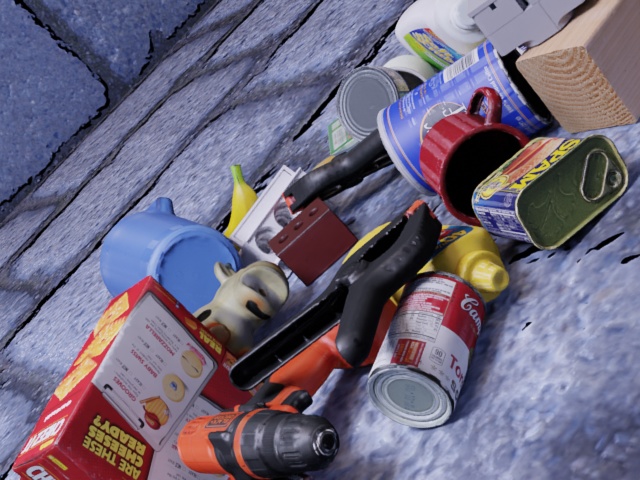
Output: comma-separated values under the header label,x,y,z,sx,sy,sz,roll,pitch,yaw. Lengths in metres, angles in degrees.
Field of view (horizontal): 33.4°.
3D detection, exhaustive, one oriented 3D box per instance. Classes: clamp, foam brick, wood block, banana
label,x,y,z,sx,sy,sz,roll,pitch,yaw
clamp,0.035,0.038,0.816,0.209,0.036,0.165,-44,14,-27
clamp,0.032,-0.080,1.166,0.171,0.039,0.120,-30,-16,9
foam brick,-0.008,0.001,1.150,0.078,0.051,0.053,-42,21,0
wood block,0.283,-0.204,0.970,0.206,0.090,0.090,-51,22,-20
banana,-0.106,-0.012,1.314,0.198,0.037,0.070,119,137,-52

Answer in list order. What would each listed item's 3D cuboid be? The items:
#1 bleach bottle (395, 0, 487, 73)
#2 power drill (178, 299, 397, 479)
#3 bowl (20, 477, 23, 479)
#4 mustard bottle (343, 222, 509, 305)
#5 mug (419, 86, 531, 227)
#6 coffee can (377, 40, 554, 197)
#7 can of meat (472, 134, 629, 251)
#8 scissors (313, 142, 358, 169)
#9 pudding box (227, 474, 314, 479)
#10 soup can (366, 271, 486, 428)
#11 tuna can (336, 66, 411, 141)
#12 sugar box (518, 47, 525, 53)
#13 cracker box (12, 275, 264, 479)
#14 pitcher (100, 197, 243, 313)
label,x,y,z,sx,sy,sz,roll,pitch,yaw
bleach bottle,0.143,-0.241,1.192,0.068,0.102,0.251,-49,2,2
power drill,-0.007,0.119,0.847,0.187,0.057,0.185,-38,16,-36
bowl,-0.257,0.211,1.157,0.162,0.055,0.162,-50,12,15
mustard bottle,0.097,0.024,0.901,0.096,0.058,0.192,-34,18,-19
mug,0.139,-0.079,0.952,0.093,0.117,0.081,0,19,-13
coffee can,0.142,-0.121,1.046,0.140,0.102,0.102,-32,23,26
can of meat,0.184,-0.041,0.867,0.102,0.057,0.084,-38,16,-12
scissors,0.048,-0.121,1.343,0.201,0.016,0.096,-47,20,-11
pudding box,-0.051,0.216,0.817,0.090,0.039,0.114,-50,22,-22
soup can,0.081,0.082,0.804,0.069,0.068,0.102,-24,27,40
tuna can,0.062,-0.154,1.208,0.086,0.086,0.033,-26,-9,38
sugar box,0.183,-0.164,1.138,0.176,0.048,0.093,-36,20,20
cracker box,-0.147,0.160,0.929,0.072,0.164,0.213,-32,22,33
pitcher,-0.174,0.044,1.250,0.145,0.149,0.243,-37,14,-15
